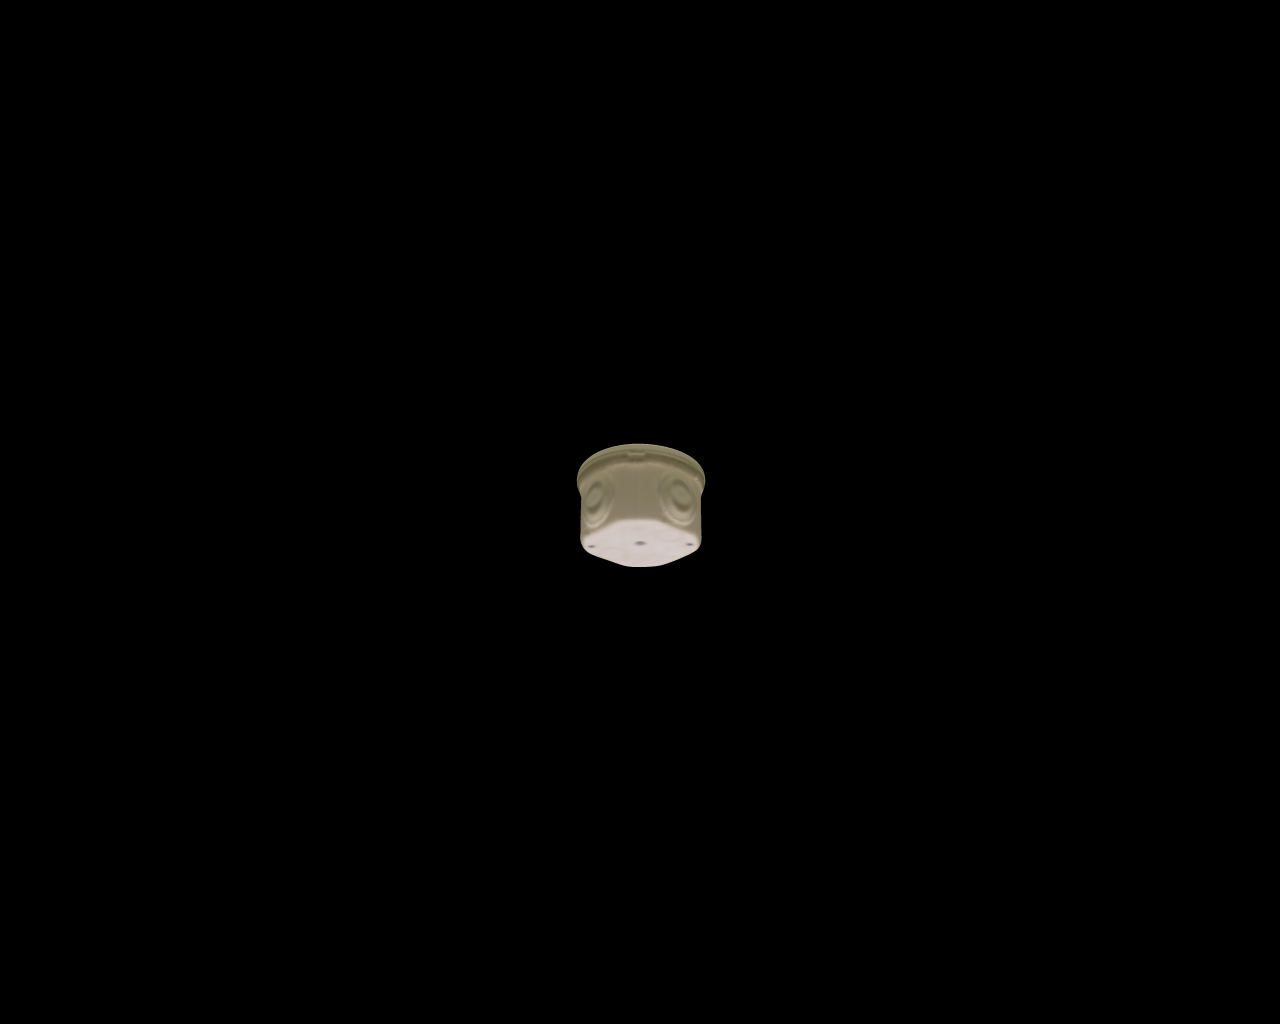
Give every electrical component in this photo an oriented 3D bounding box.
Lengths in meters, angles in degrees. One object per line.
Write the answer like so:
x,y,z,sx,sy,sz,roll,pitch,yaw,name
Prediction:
0.001,-0.003,0.650,0.080,0.051,0.080,0,-26,0,electrical component
